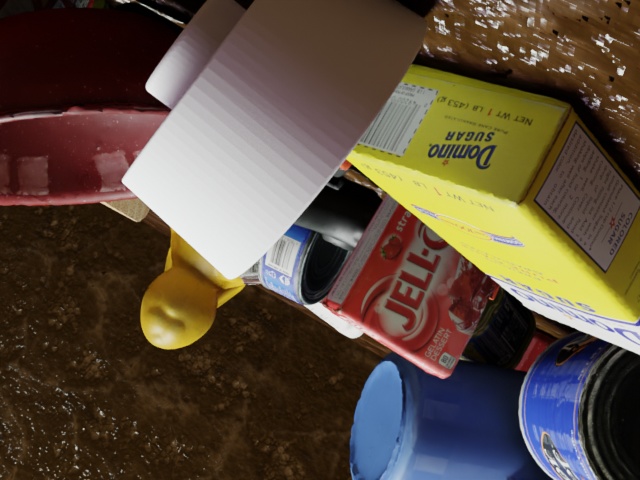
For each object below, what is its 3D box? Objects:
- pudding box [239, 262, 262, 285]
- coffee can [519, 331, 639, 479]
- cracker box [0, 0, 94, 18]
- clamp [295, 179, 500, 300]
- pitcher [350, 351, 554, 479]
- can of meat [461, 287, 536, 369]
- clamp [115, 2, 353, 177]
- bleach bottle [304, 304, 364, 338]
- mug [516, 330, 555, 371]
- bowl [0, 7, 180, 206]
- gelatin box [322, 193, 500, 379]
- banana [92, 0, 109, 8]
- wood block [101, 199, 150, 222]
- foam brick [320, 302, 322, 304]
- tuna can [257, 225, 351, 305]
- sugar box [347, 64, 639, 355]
[{"bbox_3d":[-0.006,0.013,0.820,0.113,0.039,0.090,-1,173,-2],"label":"pudding box"},{"bbox_3d":[0.175,0.098,0.593,0.103,0.103,0.140,30,174,2],"label":"coffee can"},{"bbox_3d":[-0.213,-0.164,0.464,0.214,0.072,0.164,31,173,4],"label":"cracker box"},{"bbox_3d":[0.012,-0.015,0.614,0.210,0.036,0.164,23,-171,-1],"label":"clamp"},{"bbox_3d":[0.151,0.156,0.730,0.242,0.145,0.149,15,153,-16],"label":"pitcher"},{"bbox_3d":[0.094,0.046,0.762,0.102,0.057,0.083,25,170,32],"label":"can of meat"},{"bbox_3d":[-0.025,-0.064,0.536,0.172,0.039,0.120,33,-176,43],"label":"clamp"},{"bbox_3d":[-0.052,0.011,1.134,0.251,0.068,0.102,33,173,-2],"label":"bleach bottle"},{"bbox_3d":[0.178,0.126,0.888,0.093,0.081,0.117,27,173,24],"label":"mug"},{"bbox_3d":[-0.104,-0.057,0.458,0.162,0.055,0.162,-6,171,-1],"label":"bowl"},{"bbox_3d":[0.055,0.017,0.561,0.073,0.089,0.030,32,174,-17],"label":"gelatin box"},{"bbox_3d":[-0.202,-0.162,0.600,0.198,0.037,0.070,28,150,1],"label":"banana"},{"bbox_3d":[-0.207,-0.101,0.831,0.206,0.091,0.090,25,172,37],"label":"wood block"},{"bbox_3d":[0.026,0.032,0.911,0.078,0.053,0.051,9,165,47],"label":"foam brick"},{"bbox_3d":[-0.005,0.001,0.729,0.034,0.086,0.086,25,172,22],"label":"tuna can"},{"bbox_3d":[0.090,-0.005,0.435,0.093,0.048,0.176,23,170,44],"label":"sugar box"}]
